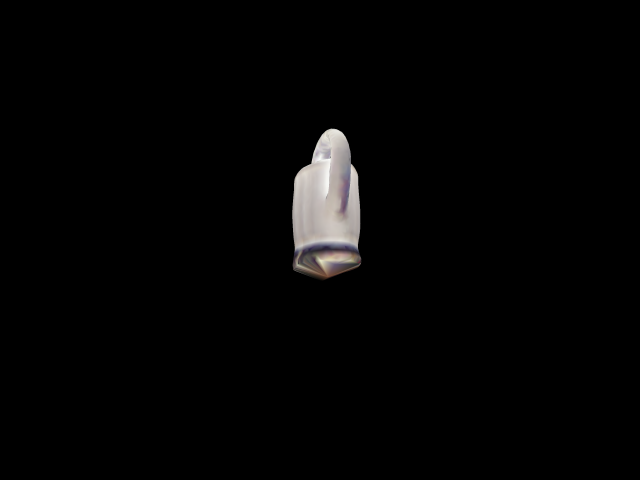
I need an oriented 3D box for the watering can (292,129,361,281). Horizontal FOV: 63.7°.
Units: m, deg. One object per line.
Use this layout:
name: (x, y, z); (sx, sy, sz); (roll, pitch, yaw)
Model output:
watering can: (0.003, -0.043, 0.850); (0.104, 0.227, 0.343); (2, -14, -9)
